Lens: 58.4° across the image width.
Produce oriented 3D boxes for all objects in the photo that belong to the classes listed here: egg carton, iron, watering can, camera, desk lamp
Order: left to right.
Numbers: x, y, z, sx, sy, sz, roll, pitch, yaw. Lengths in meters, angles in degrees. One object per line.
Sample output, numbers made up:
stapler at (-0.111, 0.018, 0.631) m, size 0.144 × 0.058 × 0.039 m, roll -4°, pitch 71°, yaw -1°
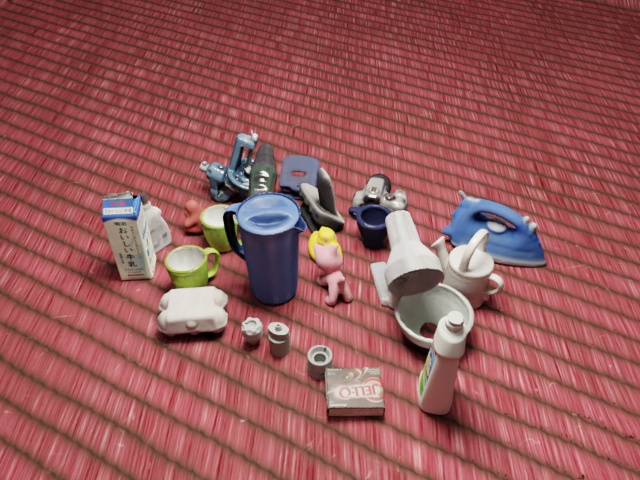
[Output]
egg carton at (-0.273, 0.157, 1.236) m, size 0.150 × 0.069 × 0.107 m, roll -4°, pitch 44°, yaw -5°
camera at (0.164, -0.120, 1.512) m, size 0.143 × 0.101 × 0.137 m, roll 10°, pitch 44°, yaw 10°
desk lamp at (0.179, 0.056, 1.245) m, size 0.118 × 0.214 × 0.203 m, roll -7°, pitch 44°, yaw -8°
watering can at (0.323, 0.054, 1.263) m, size 0.172 × 0.194 × 0.101 m, roll 14°, pitch 45°, yaw 14°
iron at (0.437, -0.031, 1.393) m, size 0.257 × 0.141 × 0.119 m, roll 20°, pitch 47°, yaw 19°

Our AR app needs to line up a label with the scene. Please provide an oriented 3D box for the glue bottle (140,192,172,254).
glue bottle at (-0.406, -0.045, 1.371) m, size 0.037 × 0.173 × 0.078 m, roll 31°, pitch 51°, yaw 28°

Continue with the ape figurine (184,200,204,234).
ape figurine at (-0.319, -0.064, 1.452) m, size 0.076 × 0.092 × 0.078 m, roll 21°, pitch 47°, yaw 20°

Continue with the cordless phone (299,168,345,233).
cordless phone at (0.002, -0.123, 1.451) m, size 0.094 × 0.185 × 0.147 m, roll -20°, pitch 47°, yaw -20°

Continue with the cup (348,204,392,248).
cup at (0.121, -0.032, 1.423) m, size 0.117 × 0.095 × 0.092 m, roll 22°, pitch 47°, yaw 21°

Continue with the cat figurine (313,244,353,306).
cat figurine at (0.029, 0.066, 1.302) m, size 0.067 × 0.118 × 0.127 m, roll -15°, pitch 46°, yaw -15°

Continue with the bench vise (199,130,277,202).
bench vise at (-0.219, -0.185, 1.488) m, size 0.207 × 0.220 × 0.121 m, roll 0°, pitch 43°, yaw -1°

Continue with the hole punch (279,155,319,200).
hole punch at (-0.055, -0.171, 1.570) m, size 0.108 × 0.091 × 0.101 m, roll 5°, pitch 44°, yaw 5°

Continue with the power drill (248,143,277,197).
power drill at (-0.137, -0.092, 1.400) m, size 0.075 × 0.208 × 0.229 m, roll 0°, pitch 43°, yaw 0°

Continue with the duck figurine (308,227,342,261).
duck figurine at (0.013, 0.005, 1.389) m, size 0.078 × 0.086 × 0.104 m, roll -23°, pitch 48°, yaw -23°

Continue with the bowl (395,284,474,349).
bowl at (0.239, 0.174, 1.222) m, size 0.167 × 0.075 × 0.167 m, roll 1°, pitch 43°, yaw 0°
